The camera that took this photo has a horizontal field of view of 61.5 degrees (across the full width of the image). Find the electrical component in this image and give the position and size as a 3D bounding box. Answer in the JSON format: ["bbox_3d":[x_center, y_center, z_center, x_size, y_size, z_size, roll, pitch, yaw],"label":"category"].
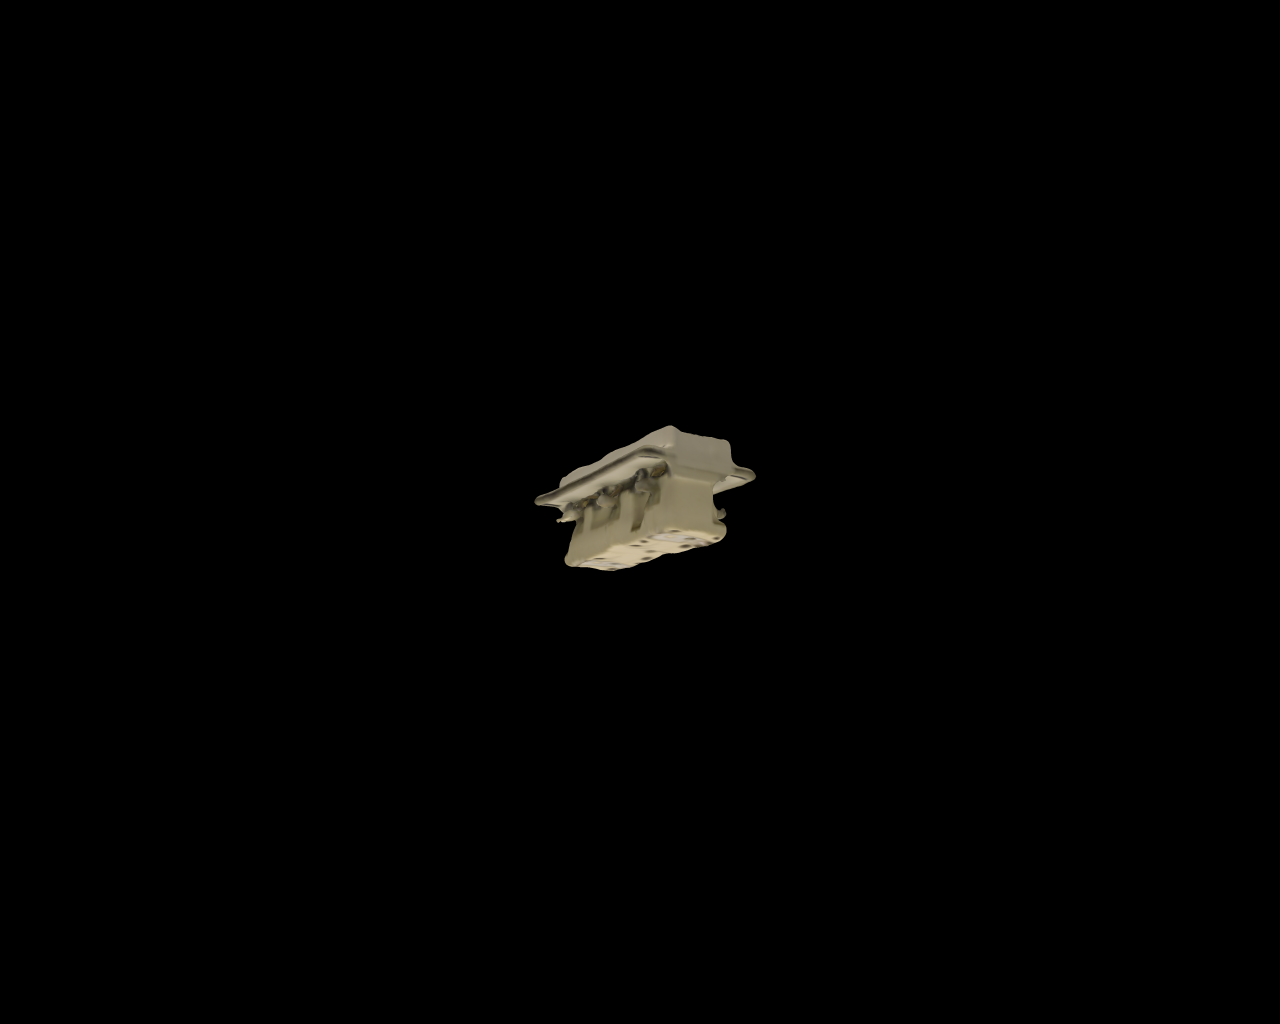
[{"bbox_3d":[0.001,-0.003,0.650,0.079,0.063,0.121,11,-19,-34],"label":"electrical component"}]
